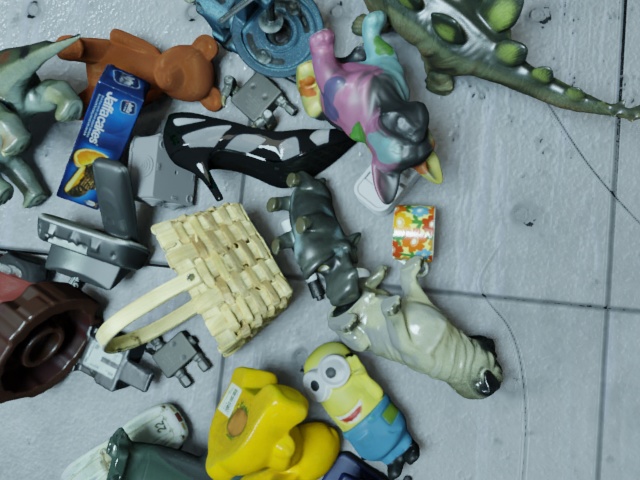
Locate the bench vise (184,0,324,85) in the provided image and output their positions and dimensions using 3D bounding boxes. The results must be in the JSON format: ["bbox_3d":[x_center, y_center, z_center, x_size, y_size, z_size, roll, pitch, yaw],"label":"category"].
[{"bbox_3d":[-0.083,-0.293,0.688,0.223,0.240,0.129,43,89,-5],"label":"bench vise"}]

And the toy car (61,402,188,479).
[{"bbox_3d":[-0.272,0.302,0.744,0.202,0.056,0.073,-36,80,4],"label":"toy car"}]

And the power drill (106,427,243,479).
[{"bbox_3d":[-0.173,0.324,0.673,0.207,0.086,0.232,15,78,-21],"label":"power drill"}]

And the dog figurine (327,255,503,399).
[{"bbox_3d":[0.117,0.134,0.684,0.190,0.172,0.121,50,58,-14],"label":"dog figurine"}]

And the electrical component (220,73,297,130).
[{"bbox_3d":[-0.093,-0.198,0.768,0.078,0.045,0.102,-41,80,6],"label":"electrical component"}]

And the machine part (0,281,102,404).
[{"bbox_3d":[-0.382,0.135,0.725,0.056,0.179,0.179,33,91,14],"label":"machine part"}]

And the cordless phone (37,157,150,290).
[{"bbox_3d":[-0.312,-0.036,0.724,0.147,0.089,0.184,18,129,10],"label":"cordless phone"}]

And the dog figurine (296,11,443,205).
[{"bbox_3d":[0.061,-0.145,0.652,0.108,0.191,0.219,-20,80,-18],"label":"dog figurine"}]

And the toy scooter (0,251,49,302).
[{"bbox_3d":[-0.495,0.068,0.798,0.184,0.075,0.135,22,89,14],"label":"toy scooter"}]

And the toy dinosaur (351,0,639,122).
[{"bbox_3d":[0.161,-0.255,0.653,0.472,0.198,0.105,33,94,13],"label":"toy dinosaur"}]

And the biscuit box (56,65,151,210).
[{"bbox_3d":[-0.299,-0.137,0.736,0.063,0.059,0.202,21,125,-24],"label":"biscuit box"}]

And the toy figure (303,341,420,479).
[{"bbox_3d":[0.049,0.213,0.686,0.082,0.089,0.180,-42,88,-10],"label":"toy figure"}]

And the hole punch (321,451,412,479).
[{"bbox_3d":[0.046,0.346,0.670,0.116,0.092,0.142,30,87,8],"label":"hole punch"}]

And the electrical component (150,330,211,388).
[{"bbox_3d":[-0.201,0.160,0.763,0.063,0.021,0.094,-42,78,3],"label":"electrical component"}]

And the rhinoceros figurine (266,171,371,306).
[{"bbox_3d":[-0.001,-0.002,0.694,0.073,0.112,0.190,-45,48,33],"label":"rhinoceros figurine"}]

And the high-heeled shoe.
[{"bbox_3d":[-0.081,-0.142,0.733,0.249,0.086,0.145,-23,73,-18],"label":"high-heeled shoe"}]

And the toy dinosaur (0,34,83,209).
[{"bbox_3d":[-0.451,-0.170,0.738,0.192,0.131,0.404,43,116,2],"label":"toy dinosaur"}]

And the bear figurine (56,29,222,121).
[{"bbox_3d":[-0.246,-0.231,0.762,0.196,0.132,0.120,9,116,14],"label":"bear figurine"}]

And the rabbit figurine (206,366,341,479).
[{"bbox_3d":[-0.043,0.256,0.658,0.122,0.173,0.162,-1,64,48],"label":"rabbit figurine"}]

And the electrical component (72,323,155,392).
[{"bbox_3d":[-0.282,0.172,0.762,0.119,0.047,0.074,19,88,11],"label":"electrical component"}]
